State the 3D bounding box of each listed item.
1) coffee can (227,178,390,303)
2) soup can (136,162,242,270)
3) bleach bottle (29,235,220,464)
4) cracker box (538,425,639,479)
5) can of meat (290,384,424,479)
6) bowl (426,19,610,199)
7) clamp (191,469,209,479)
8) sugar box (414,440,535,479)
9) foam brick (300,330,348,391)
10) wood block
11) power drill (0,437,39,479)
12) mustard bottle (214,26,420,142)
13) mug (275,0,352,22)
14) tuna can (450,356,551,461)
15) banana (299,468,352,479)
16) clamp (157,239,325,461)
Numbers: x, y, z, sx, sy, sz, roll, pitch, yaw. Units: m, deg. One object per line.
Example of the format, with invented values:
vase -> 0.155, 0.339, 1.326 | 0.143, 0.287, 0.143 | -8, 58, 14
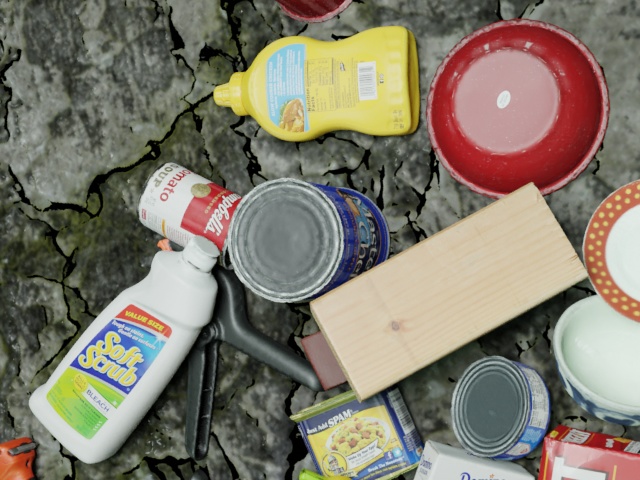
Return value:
coffee can -> -0.006, 0.001, 0.932 | 0.103, 0.140, 0.103 | 0, 89, 19
soup can -> -0.113, -0.024, 1.008 | 0.102, 0.068, 0.068 | 27, 98, 17
bleach bottle -> -0.175, 0.093, 1.004 | 0.103, 0.068, 0.251 | 42, 114, 14
cracker box -> 0.279, 0.253, 0.858 | 0.214, 0.072, 0.164 | 8, 92, 24
can of meat -> 0.037, 0.177, 0.959 | 0.102, 0.057, 0.084 | -25, 84, 18
bowl -> 0.164, -0.115, 0.918 | 0.162, 0.055, 0.162 | 0, 89, 19
clamp -> -0.139, 0.305, 1.030 | 0.120, 0.039, 0.171 | -24, 86, 23
sugar box -> 0.111, 0.269, 0.921 | 0.093, 0.048, 0.176 | 17, 93, -12
foam brick -> 0.033, 0.095, 0.964 | 0.078, 0.051, 0.053 | -27, 82, 18
wood block -> 0.103, 0.046, 0.886 | 0.206, 0.090, 0.091 | -28, 81, -4
power drill -> -0.323, 0.310, 1.086 | 0.184, 0.057, 0.188 | -26, 84, 14
mustard bottle -> -0.007, -0.139, 0.977 | 0.192, 0.058, 0.096 | -2, 94, 19
mug -> -0.029, -0.251, 0.974 | 0.117, 0.081, 0.093 | -4, 88, 19
tuna can -> 0.154, 0.144, 0.909 | 0.086, 0.033, 0.086 | -23, 59, 44
banana -> 0.021, 0.284, 0.937 | 0.069, 0.037, 0.198 | -2, 106, 4
clamp -> -0.107, 0.097, 1.021 | 0.165, 0.036, 0.210 | -39, 76, 19
